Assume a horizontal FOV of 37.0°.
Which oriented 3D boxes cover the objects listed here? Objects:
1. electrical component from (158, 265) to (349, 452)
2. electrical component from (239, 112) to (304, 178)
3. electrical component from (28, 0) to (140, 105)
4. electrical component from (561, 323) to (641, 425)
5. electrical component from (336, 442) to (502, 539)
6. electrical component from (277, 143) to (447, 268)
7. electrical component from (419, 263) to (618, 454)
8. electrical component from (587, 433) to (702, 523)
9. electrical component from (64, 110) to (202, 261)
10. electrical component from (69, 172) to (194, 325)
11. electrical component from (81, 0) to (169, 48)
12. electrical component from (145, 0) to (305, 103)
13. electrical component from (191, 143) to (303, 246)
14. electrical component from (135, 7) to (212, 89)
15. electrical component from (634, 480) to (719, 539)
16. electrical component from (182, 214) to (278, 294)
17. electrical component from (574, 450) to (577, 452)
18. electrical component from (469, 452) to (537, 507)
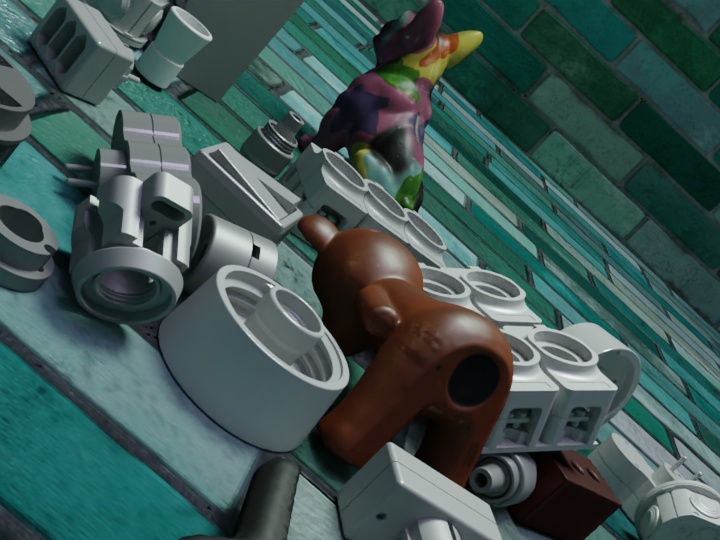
[{"bbox_3d":[-0.055,0.044,0.621,0.108,0.060,0.108,39,16,-14],"label":"electrical component"},{"bbox_3d":[-0.077,-0.115,0.970,0.043,0.062,0.043,39,16,-14],"label":"electrical component"},{"bbox_3d":[-0.200,-0.162,0.823,0.065,0.047,0.077,52,18,29],"label":"electrical component"},{"bbox_3d":[0.207,0.100,1.029,0.108,0.108,0.060,28,16,-43],"label":"electrical component"},{"bbox_3d":[0.037,0.150,0.591,0.083,0.047,0.075,36,18,-24],"label":"electrical component"},{"bbox_3d":[0.003,-0.041,0.975,0.150,0.061,0.089,35,18,-28],"label":"electrical component"},{"bbox_3d":[0.096,0.059,0.821,0.105,0.060,0.186,3,26,-31],"label":"electrical component"},{"bbox_3d":[0.282,0.204,0.994,0.138,0.073,0.052,47,16,15],"label":"electrical component"},{"bbox_3d":[-0.148,-0.056,0.674,0.074,0.052,0.138,5,31,-22],"label":"electrical component"},{"bbox_3d":[-0.123,-0.008,0.575,0.058,0.078,0.057,31,41,-37],"label":"electrical component"},{"bbox_3d":[-0.219,-0.246,0.983,0.080,0.051,0.080,39,17,-14],"label":"electrical component"},{"bbox_3d":[-0.130,-0.252,1.032,0.089,0.150,0.061,30,22,-38],"label":"electrical component"},{"bbox_3d":[-0.094,-0.050,0.765,0.096,0.061,0.061,43,16,0],"label":"electrical component"},{"bbox_3d":[-0.167,-0.193,0.946,0.044,0.065,0.044,39,16,-13],"label":"electrical component"},{"bbox_3d":[0.280,0.226,0.927,0.080,0.080,0.051,40,22,-11],"label":"electrical component"},{"bbox_3d":[-0.087,-0.004,0.679,0.047,0.055,0.055,29,21,-31],"label":"electrical component"},{"bbox_3d":[0.140,0.118,0.895,0.108,0.060,0.108,39,16,-14],"label":"electrical component"},{"bbox_3d":[0.097,0.145,0.757,0.043,0.043,0.062,50,19,23],"label":"electrical component"}]
